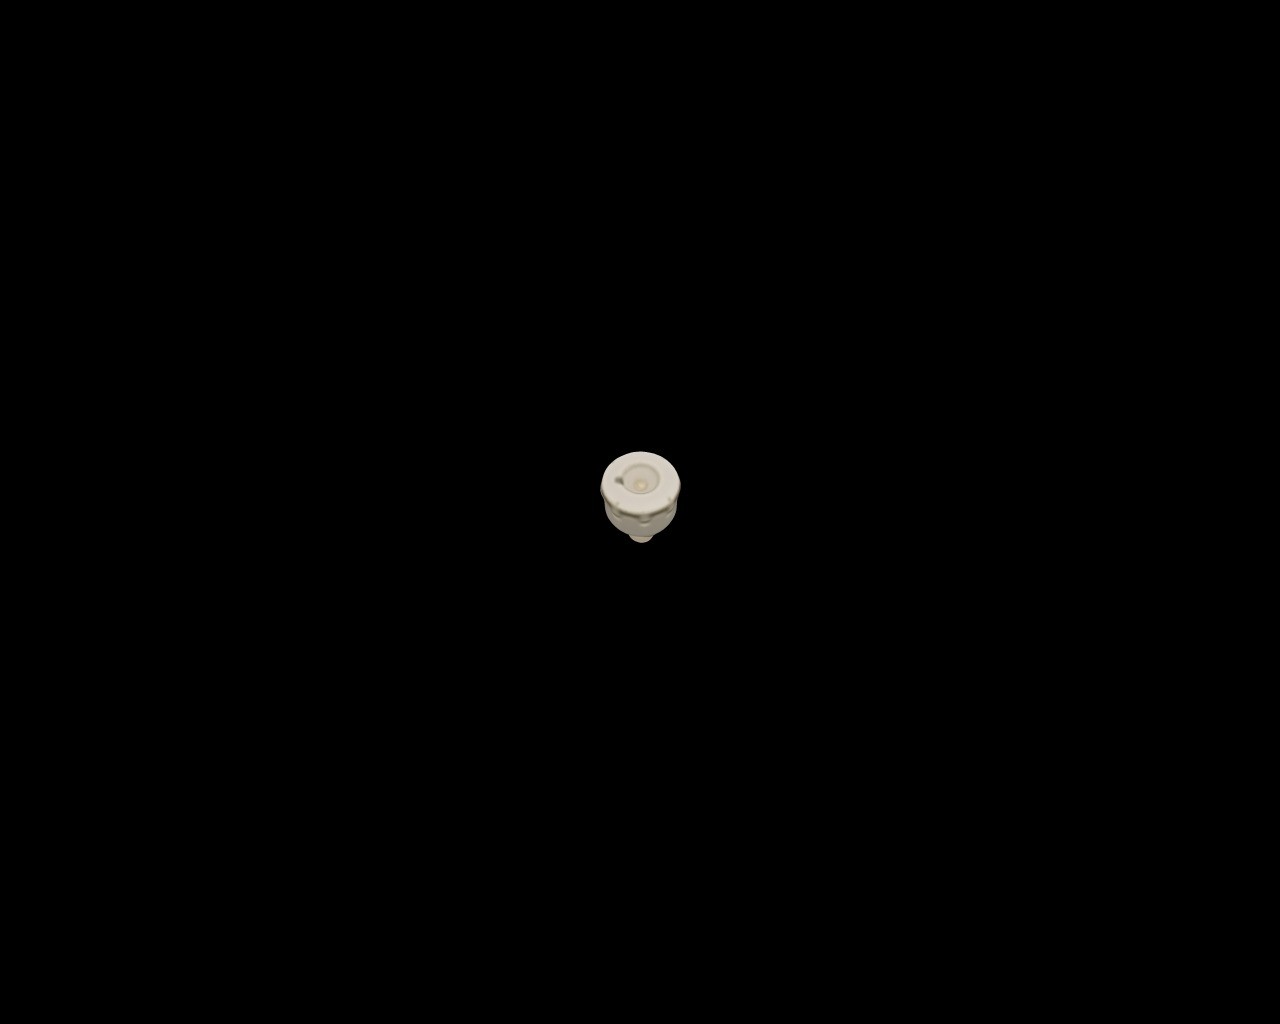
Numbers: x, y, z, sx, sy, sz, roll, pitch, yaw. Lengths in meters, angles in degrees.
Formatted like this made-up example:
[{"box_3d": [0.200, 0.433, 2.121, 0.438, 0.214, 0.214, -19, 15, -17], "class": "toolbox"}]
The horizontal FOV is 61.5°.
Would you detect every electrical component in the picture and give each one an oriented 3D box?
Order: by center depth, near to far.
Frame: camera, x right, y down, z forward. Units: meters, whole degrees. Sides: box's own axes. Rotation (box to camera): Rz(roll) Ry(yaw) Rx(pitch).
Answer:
[{"box_3d": [0.001, -0.003, 0.650, 0.048, 0.048, 0.062, 0, -35, 0], "class": "electrical component"}]
